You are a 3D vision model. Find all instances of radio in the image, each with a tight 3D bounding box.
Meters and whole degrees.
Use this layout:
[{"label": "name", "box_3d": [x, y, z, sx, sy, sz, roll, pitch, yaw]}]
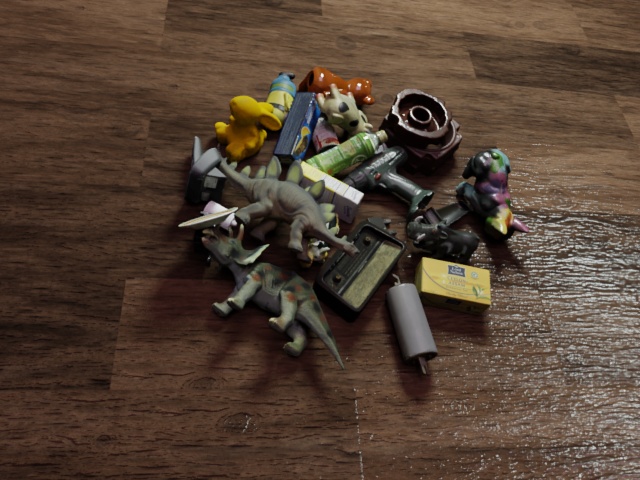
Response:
[{"label": "radio", "box_3d": [0.091, 0.067, 1.263, 0.131, 0.073, 0.229, 35, 58, 10]}]

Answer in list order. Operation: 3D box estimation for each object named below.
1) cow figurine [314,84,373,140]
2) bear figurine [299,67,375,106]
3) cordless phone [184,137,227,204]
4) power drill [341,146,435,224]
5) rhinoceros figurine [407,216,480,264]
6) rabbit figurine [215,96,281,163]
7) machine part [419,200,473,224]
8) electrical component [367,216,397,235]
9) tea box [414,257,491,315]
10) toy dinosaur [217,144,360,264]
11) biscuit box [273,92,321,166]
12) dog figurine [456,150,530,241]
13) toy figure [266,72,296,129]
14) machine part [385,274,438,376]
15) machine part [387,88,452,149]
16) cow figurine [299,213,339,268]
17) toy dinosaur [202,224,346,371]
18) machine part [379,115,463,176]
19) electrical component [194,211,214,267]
[{"label": "cow figurine", "box_3d": [0.075, -0.334, 1.462, 0.195, 0.085, 0.127, 3, 67, -60]}, {"label": "bear figurine", "box_3d": [0.051, -0.425, 1.555, 0.196, 0.132, 0.120, 9, 56, -27]}, {"label": "cordless phone", "box_3d": [-0.286, -0.193, 1.306, 0.089, 0.146, 0.184, 0, 61, -20]}, {"label": "power drill", "box_3d": [0.178, -0.131, 1.408, 0.207, 0.086, 0.232, 39, 67, 21]}, {"label": "rhinoceros figurine", "box_3d": [0.301, 0.000, 1.326, 0.190, 0.112, 0.073, 13, 59, -13]}, {"label": "rabbit figurine", "box_3d": [-0.184, -0.296, 1.378, 0.162, 0.173, 0.122, -14, 58, -14]}, {"label": "machine part", "box_3d": [0.333, -0.065, 1.416, 0.139, 0.039, 0.084, -22, 60, -21]}, {"label": "electrical component", "box_3d": [0.146, -0.028, 1.361, 0.094, 0.021, 0.063, -9, 60, -26]}, {"label": "tea box", "box_3d": [0.315, 0.111, 1.284, 0.170, 0.068, 0.098, 10, 58, -4]}, {"label": "toy dinosaur", "box_3d": [-0.101, -0.090, 1.257, 0.472, 0.105, 0.198, 29, 73, 20]}, {"label": "biscuit box", "box_3d": [-0.056, -0.297, 1.429, 0.063, 0.059, 0.202, 9, 70, 30]}, {"label": "dog figurine", "box_3d": [0.460, -0.105, 1.390, 0.108, 0.191, 0.219, -4, 44, -21]}, {"label": "toy figure", "box_3d": [-0.113, -0.386, 1.503, 0.089, 0.082, 0.180, -1, 64, 11]}, {"label": "machine part", "box_3d": [0.204, 0.187, 1.210, 0.079, 0.079, 0.243, -6, 59, -15]}, {"label": "machine part", "box_3d": [0.269, -0.327, 1.455, 0.179, 0.056, 0.179, 5, 59, -9]}, {"label": "cow figurine", "box_3d": [-0.003, -0.002, 1.295, 0.098, 0.068, 0.167, 11, 58, -11]}, {"label": "toy dinosaur", "box_3d": [-0.091, 0.118, 1.178, 0.405, 0.131, 0.192, 31, 58, 1]}, {"label": "machine part", "box_3d": [0.283, -0.296, 1.521, 0.201, 0.087, 0.201, 43, 62, 15]}, {"label": "electrical component", "box_3d": [-0.264, 0.003, 1.235, 0.048, 0.074, 0.119, 10, 60, -6]}]
